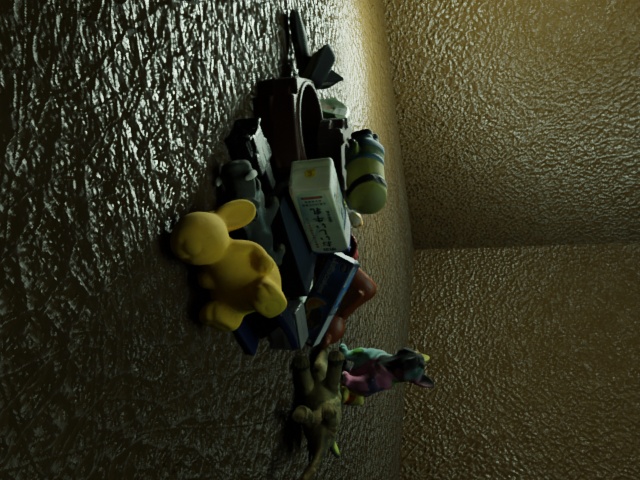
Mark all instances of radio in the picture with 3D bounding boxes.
[{"bbox_3d":[-0.067,-0.010,1.017,0.131,0.073,0.229,-77,161,-46],"label":"radio"}]

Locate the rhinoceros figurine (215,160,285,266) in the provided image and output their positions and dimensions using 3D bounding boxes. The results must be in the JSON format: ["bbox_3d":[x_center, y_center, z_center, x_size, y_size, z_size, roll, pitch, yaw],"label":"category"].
[{"bbox_3d":[-0.114,-0.032,0.849,0.112,0.073,0.190,-46,129,-64],"label":"rhinoceros figurine"}]

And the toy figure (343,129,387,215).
[{"bbox_3d":[0.088,-0.134,1.038,0.089,0.082,0.180,124,-26,-63],"label":"toy figure"}]

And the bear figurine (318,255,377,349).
[{"bbox_3d":[0.033,0.143,1.233,0.132,0.196,0.120,44,2,-1],"label":"bear figurine"}]

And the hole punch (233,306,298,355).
[{"bbox_3d":[-0.086,0.120,0.903,0.142,0.092,0.116,66,22,-45],"label":"hole punch"}]

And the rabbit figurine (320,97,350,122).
[{"bbox_3d":[0.006,-0.250,1.306,0.159,0.121,0.170,-83,-178,-53],"label":"rabbit figurine"}]

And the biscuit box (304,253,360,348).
[{"bbox_3d":[0.010,0.122,1.132,0.202,0.063,0.059,-64,165,6],"label":"biscuit box"}]

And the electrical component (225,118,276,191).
[{"bbox_3d":[-0.113,-0.139,0.909,0.075,0.048,0.119,-77,159,-44],"label":"electrical component"}]

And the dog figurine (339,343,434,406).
[{"bbox_3d":[0.151,0.317,1.263,0.191,0.219,0.108,94,-2,-45],"label":"dog figurine"}]

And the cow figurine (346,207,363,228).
[{"bbox_3d":[0.036,-0.092,1.280,0.068,0.098,0.167,52,15,-69],"label":"cow figurine"}]

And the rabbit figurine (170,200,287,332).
[{"bbox_3d":[-0.127,0.017,0.724,0.173,0.122,0.162,45,39,-42],"label":"rabbit figurine"}]

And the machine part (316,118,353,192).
[{"bbox_3d":[0.039,-0.169,1.135,0.179,0.056,0.179,-1,90,-76],"label":"machine part"}]

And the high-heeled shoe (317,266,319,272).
[{"bbox_3d":[0.029,-0.018,1.372,0.145,0.086,0.249,75,19,-62],"label":"high-heeled shoe"}]

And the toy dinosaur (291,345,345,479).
[{"bbox_3d":[0.000,0.341,1.171,0.471,0.105,0.198,-76,166,-60],"label":"toy dinosaur"}]

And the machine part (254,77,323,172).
[{"bbox_3d":[-0.053,-0.219,1.073,0.201,0.087,0.201,-42,130,-71],"label":"machine part"}]

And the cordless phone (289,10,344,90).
[{"bbox_3d":[-0.023,-0.416,1.166,0.147,0.089,0.184,-159,-126,-74],"label":"cordless phone"}]

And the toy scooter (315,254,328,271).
[{"bbox_3d":[-0.002,-0.004,1.211,0.184,0.075,0.135,-102,-176,-47],"label":"toy scooter"}]
